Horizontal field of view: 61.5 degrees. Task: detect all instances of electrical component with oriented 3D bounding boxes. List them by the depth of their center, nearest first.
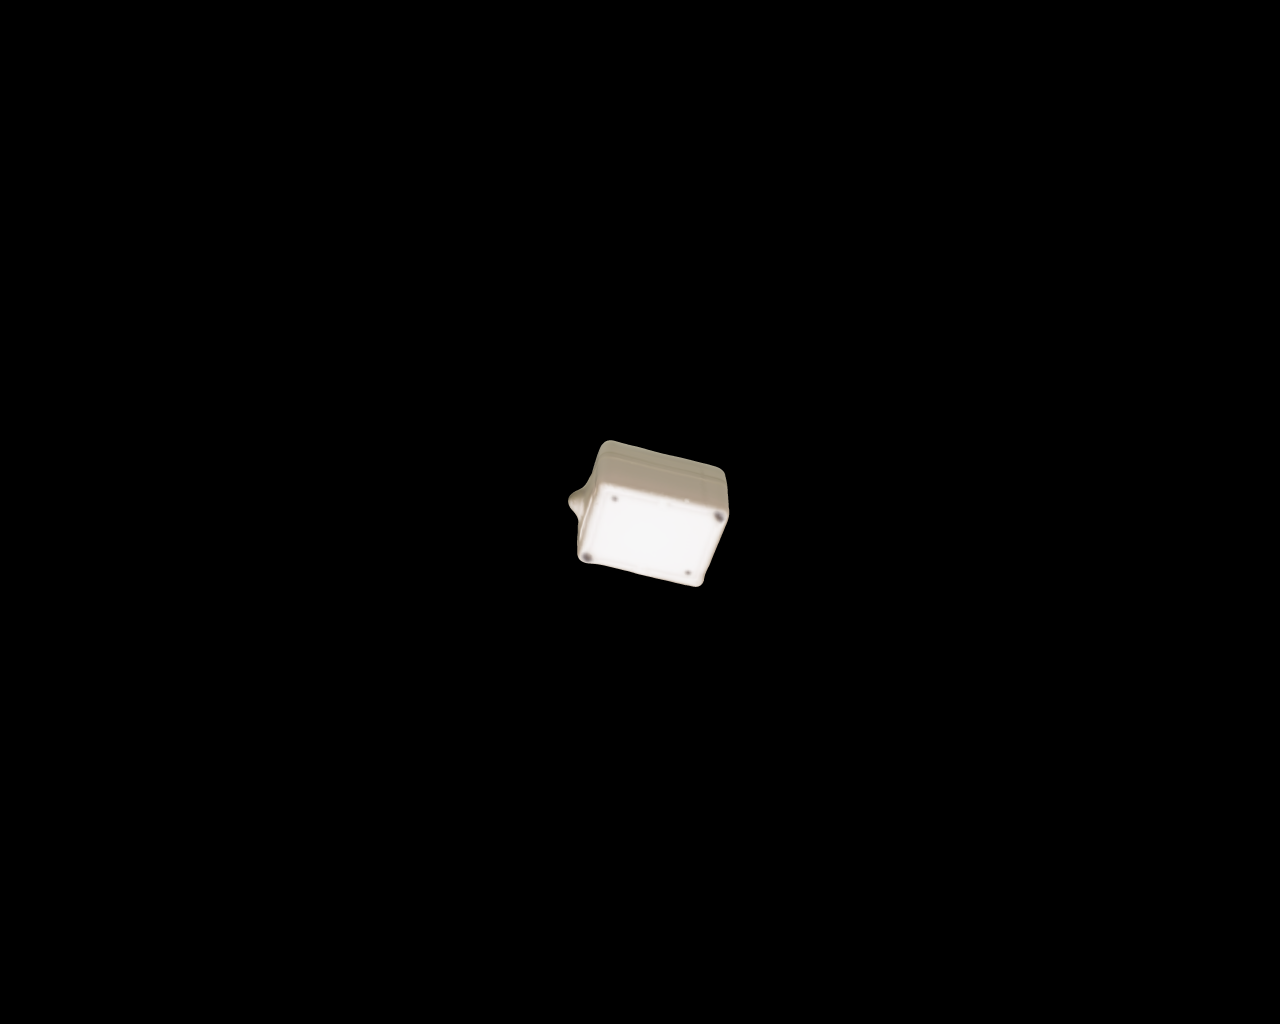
[{"bbox_3d":[0.001,-0.003,0.650,0.096,0.061,0.061,14,33,-9],"label":"electrical component"}]
